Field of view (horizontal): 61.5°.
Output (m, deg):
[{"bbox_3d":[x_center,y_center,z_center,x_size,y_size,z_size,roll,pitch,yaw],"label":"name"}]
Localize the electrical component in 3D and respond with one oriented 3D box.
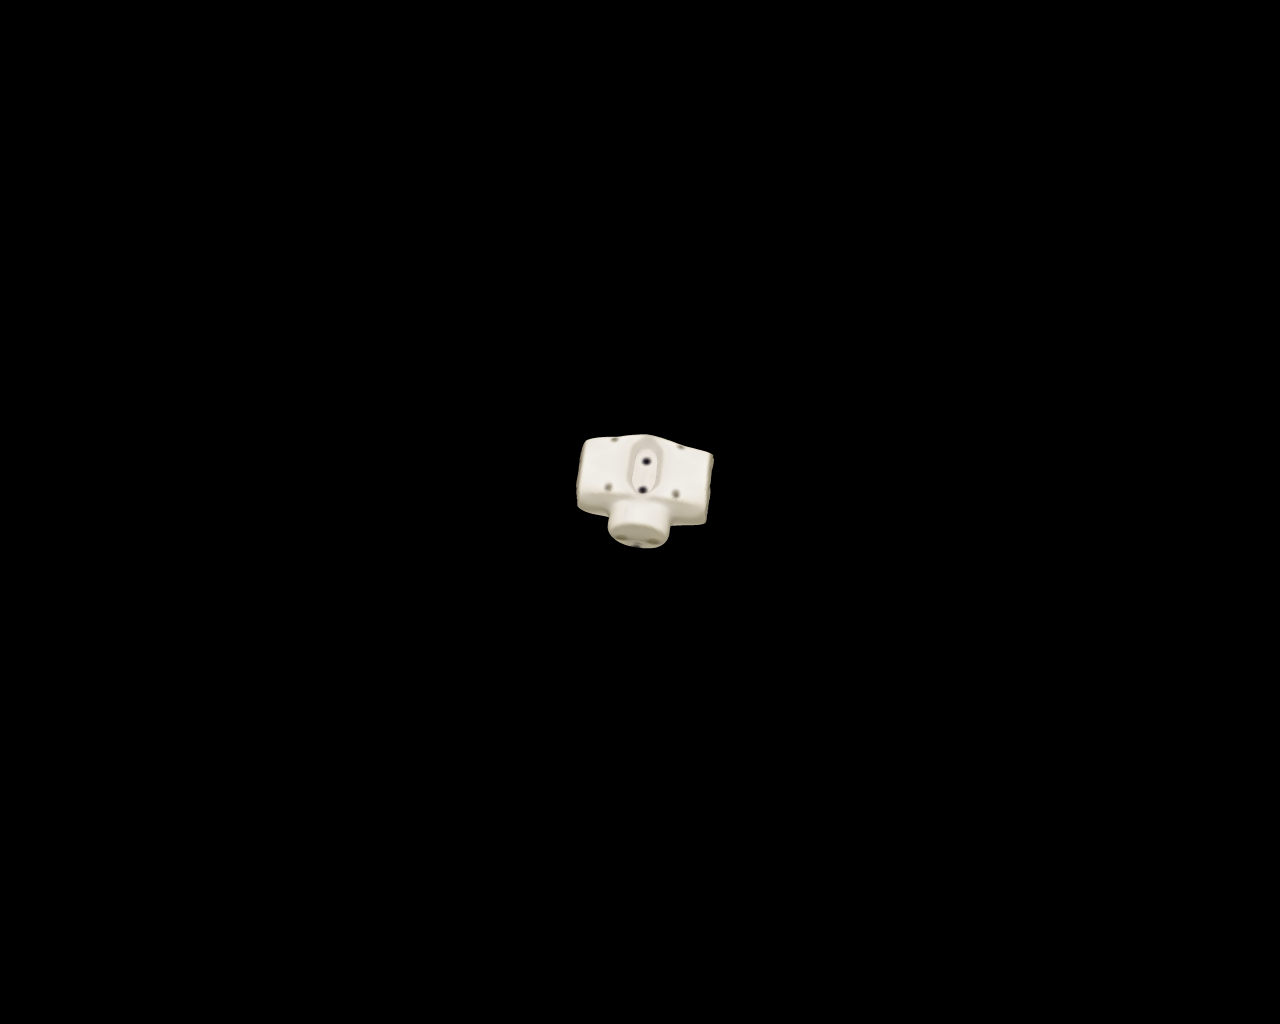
[{"bbox_3d":[0.001,-0.003,0.650,0.077,0.079,0.043,8,-23,3],"label":"electrical component"}]
